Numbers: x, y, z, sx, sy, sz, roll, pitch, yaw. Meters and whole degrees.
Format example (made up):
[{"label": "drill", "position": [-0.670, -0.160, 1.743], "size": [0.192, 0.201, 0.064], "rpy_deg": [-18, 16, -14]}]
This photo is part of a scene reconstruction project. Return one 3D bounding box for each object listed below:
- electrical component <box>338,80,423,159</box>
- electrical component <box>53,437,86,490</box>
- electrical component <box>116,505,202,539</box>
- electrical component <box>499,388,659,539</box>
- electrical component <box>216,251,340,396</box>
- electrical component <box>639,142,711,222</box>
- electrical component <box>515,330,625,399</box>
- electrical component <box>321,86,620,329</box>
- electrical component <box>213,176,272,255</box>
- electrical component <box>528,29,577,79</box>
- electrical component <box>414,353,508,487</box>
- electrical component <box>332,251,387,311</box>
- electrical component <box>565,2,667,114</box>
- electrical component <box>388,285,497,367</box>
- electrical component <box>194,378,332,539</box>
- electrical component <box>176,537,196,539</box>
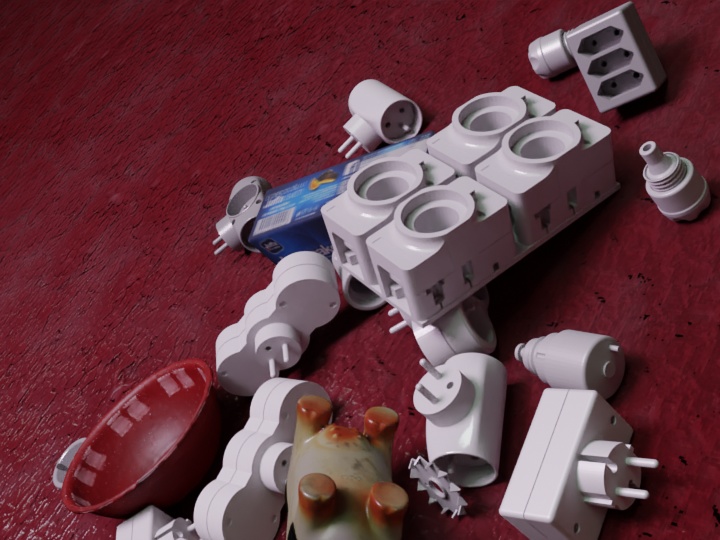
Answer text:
[{"label": "electrical component", "position": [0.011, -0.137, 1.017], "size": [0.079, 0.044, 0.077], "rpy_deg": [-46, 33, 1]}, {"label": "electrical component", "position": [-0.239, 0.182, 0.959], "size": [0.055, 0.047, 0.055], "rpy_deg": [-29, 37, 25]}, {"label": "electrical component", "position": [-0.144, 0.213, 0.818], "size": [0.077, 0.047, 0.065], "rpy_deg": [-34, 35, 18]}, {"label": "electrical component", "position": [0.133, 0.115, 0.610], "size": [0.076, 0.047, 0.083], "rpy_deg": [-4, 52, 47]}, {"label": "electrical component", "position": [-0.067, 0.056, 0.874], "size": [0.138, 0.052, 0.073], "rpy_deg": [-49, 30, 26]}, {"label": "electrical component", "position": [0.203, -0.061, 0.704], "size": [0.035, 0.061, 0.035], "rpy_deg": [-30, 36, 25]}, {"label": "electrical component", "position": [0.130, 0.058, 0.680], "size": [0.078, 0.040, 0.040], "rpy_deg": [8, 61, 52]}, {"label": "electrical component", "position": [0.078, -0.054, 0.764], "size": [0.186, 0.060, 0.105], "rpy_deg": [-34, 42, -19]}, {"label": "electrical component", "position": [-0.115, -0.045, 1.062], "size": [0.079, 0.044, 0.077], "rpy_deg": [-38, 34, 13]}, {"label": "electrical component", "position": [0.173, -0.185, 0.896], "size": [0.061, 0.035, 0.035], "rpy_deg": [-21, 41, 30]}, {"label": "electrical component", "position": [0.061, 0.087, 0.692], "size": [0.043, 0.079, 0.077], "rpy_deg": [-20, 41, 34]}, {"label": "electrical component", "position": [0.000, 0.000, 0.889], "size": [0.044, 0.044, 0.065], "rpy_deg": [-43, 28, 6]}, {"label": "electrical component", "position": [0.201, -0.167, 0.824], "size": [0.047, 0.065, 0.077], "rpy_deg": [-21, 11, 34]}, {"label": "electrical component", "position": [0.051, 0.023, 0.795], "size": [0.074, 0.052, 0.138], "rpy_deg": [-31, 35, 22]}, {"label": "electrical component", "position": [-0.060, 0.145, 0.791], "size": [0.074, 0.052, 0.138], "rpy_deg": [0, 55, 48]}, {"label": "electrical component", "position": [-0.121, 0.265, 0.724], "size": [0.089, 0.062, 0.150], "rpy_deg": [0, 55, 49]}]
